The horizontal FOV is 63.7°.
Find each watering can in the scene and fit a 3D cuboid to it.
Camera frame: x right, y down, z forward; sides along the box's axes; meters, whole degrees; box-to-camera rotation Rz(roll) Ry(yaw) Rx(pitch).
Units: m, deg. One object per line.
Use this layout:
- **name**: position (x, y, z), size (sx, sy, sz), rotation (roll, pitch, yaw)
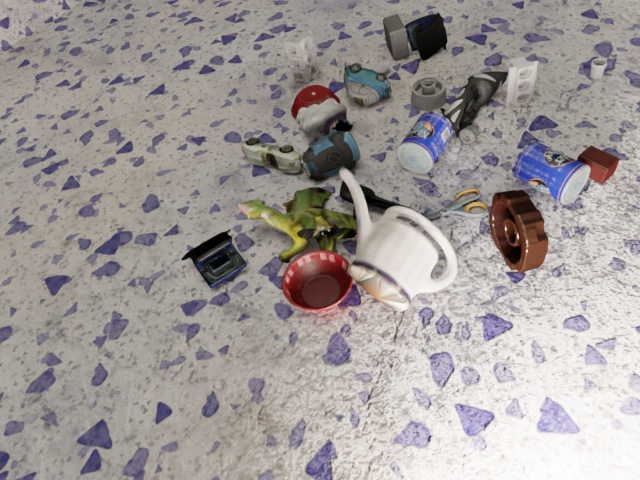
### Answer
- **watering can**: position (0.137, 0.007, 1.127), size (0.348, 0.102, 0.228), rotation (36, 65, 3)

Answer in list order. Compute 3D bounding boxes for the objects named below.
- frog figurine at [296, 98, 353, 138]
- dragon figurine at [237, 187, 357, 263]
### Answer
- **frog figurine**: position (0.000, -0.363, 1.514), size (0.161, 0.121, 0.138), rotation (41, 87, 24)
- **dragon figurine**: position (0.004, -0.064, 1.277), size (0.411, 0.119, 0.249), rotation (-2, 42, -11)
